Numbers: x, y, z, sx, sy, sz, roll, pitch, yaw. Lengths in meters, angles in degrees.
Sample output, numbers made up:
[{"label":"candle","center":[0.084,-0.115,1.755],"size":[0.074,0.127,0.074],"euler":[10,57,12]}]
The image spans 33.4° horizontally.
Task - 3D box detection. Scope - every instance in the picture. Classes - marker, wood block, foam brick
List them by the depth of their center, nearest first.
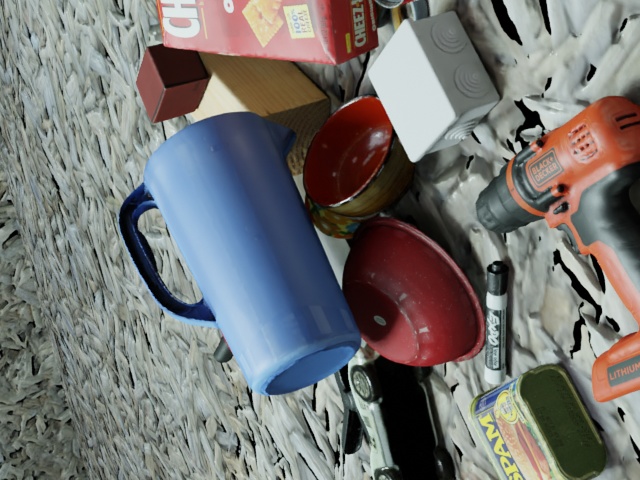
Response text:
[{"label":"marker","center":[0.151,0.070,0.912],"size":[0.020,0.020,0.121],"euler":[40,142,50]},{"label":"foam brick","center":[-0.156,-0.167,1.121],"size":[0.051,0.052,0.078],"euler":[65,154,13]},{"label":"wood block","center":[-0.081,-0.157,1.146],"size":[0.206,0.090,0.090],"euler":[50,148,40]}]

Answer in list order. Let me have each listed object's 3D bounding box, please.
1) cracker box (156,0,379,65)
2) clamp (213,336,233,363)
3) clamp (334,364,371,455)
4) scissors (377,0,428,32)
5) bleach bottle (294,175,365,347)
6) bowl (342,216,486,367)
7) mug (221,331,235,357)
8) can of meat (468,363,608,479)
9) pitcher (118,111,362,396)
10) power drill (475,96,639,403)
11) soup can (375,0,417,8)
[{"label":"cracker box","center":[-0.057,-0.246,0.930],"size":[0.214,0.072,0.164],"euler":[13,121,37]},{"label":"clamp","center":[-0.093,0.064,1.381],"size":[0.210,0.036,0.164],"euler":[-25,70,55]},{"label":"clamp","center":[0.042,0.182,1.206],"size":[0.120,0.039,0.171],"euler":[-11,92,61]},{"label":"scissors","center":[0.069,-0.239,0.856],"size":[0.096,0.016,0.202],"euler":[56,152,26]},{"label":"bleach bottle","center":[-0.008,0.001,1.142],"size":[0.103,0.068,0.251],"euler":[116,132,-69]},{"label":"bowl","center":[0.072,0.060,0.976],"size":[0.162,0.055,0.162],"euler":[35,146,28]},{"label":"mug","center":[-0.072,0.074,1.238],"size":[0.093,0.081,0.117],"euler":[10,117,67]},{"label":"can of meat","center":[0.179,0.159,0.875],"size":[0.102,0.057,0.084],"euler":[64,153,13]},{"label":"pitcher","center":[-0.068,0.018,0.972],"size":[0.149,0.144,0.243],"euler":[-43,63,36]},{"label":"power drill","center":[0.188,0.014,0.741],"size":[0.188,0.057,0.185],"euler":[66,156,10]},{"label":"soup can","center":[0.085,-0.206,0.740],"size":[0.069,0.102,0.068],"euler":[46,147,43]}]
